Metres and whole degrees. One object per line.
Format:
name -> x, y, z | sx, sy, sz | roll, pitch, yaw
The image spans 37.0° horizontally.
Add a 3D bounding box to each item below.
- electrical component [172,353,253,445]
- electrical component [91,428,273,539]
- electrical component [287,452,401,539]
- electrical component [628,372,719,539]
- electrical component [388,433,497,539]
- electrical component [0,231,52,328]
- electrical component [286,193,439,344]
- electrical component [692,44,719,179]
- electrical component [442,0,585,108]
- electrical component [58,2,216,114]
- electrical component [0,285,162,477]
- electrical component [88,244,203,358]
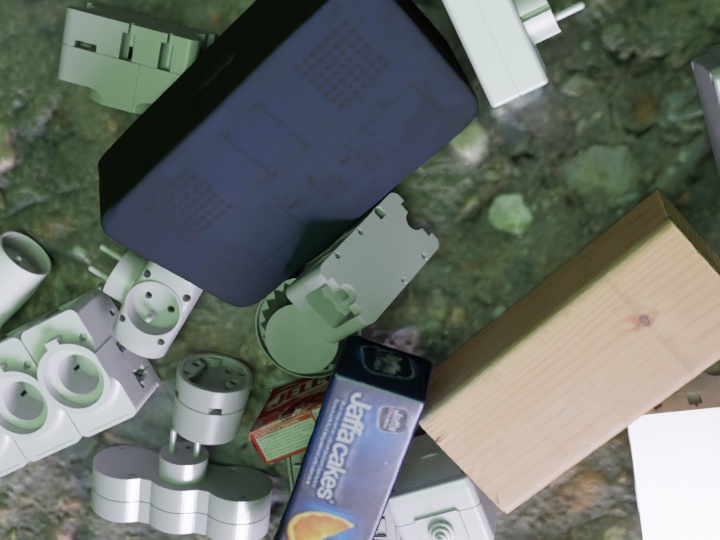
electrical component -> -0.109, 0.094, 0.784 | 0.055, 0.055, 0.047 | 15, 114, 4
electrical component -> -0.133, 0.153, 0.808 | 0.138, 0.052, 0.073 | 10, 109, 6
electrical component -> -0.013, 0.184, 0.793 | 0.079, 0.063, 0.121 | -3, 108, 10
electrical component -> 0.279, 0.124, 0.726 | 0.186, 0.060, 0.105 | -8, 107, 12
electrical component -> 0.057, 0.156, 0.754 | 0.062, 0.096, 0.061 | -18, 104, 15
electrical component -> -0.279, 0.000, 0.786 | 0.079, 0.044, 0.077 | 44, 109, -6
electrical component -> 0.000, 0.000, 0.712 | 0.050, 0.089, 0.056 | 48, 143, -7
electrical component -> 0.247, -0.083, 0.654 | 0.057, 0.078, 0.113 | -16, 105, 11
electrical component -> 0.101, -0.157, 0.669 | 0.076, 0.047, 0.083 | -24, 103, 16
electrical component -> -0.148, -0.138, 0.715 | 0.089, 0.050, 0.055 | 15, 110, 4
electrical component -> -0.240, 0.088, 0.799 | 0.150, 0.061, 0.089 | -25, 102, 16
electrical component -> -0.156, 0.011, 0.769 | 0.079, 0.044, 0.077 | 32, 110, -2
